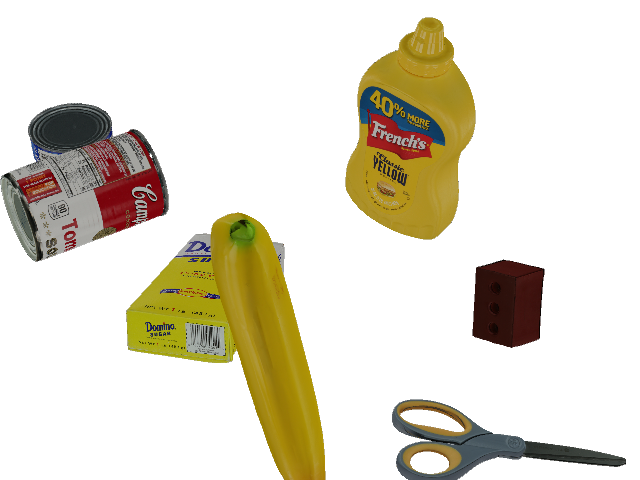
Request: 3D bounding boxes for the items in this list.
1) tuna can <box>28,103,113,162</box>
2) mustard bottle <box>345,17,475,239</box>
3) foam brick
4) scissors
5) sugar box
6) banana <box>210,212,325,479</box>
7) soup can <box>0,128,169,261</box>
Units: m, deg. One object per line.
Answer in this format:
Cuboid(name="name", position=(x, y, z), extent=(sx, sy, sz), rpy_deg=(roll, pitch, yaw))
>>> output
Cuboid(name="tuna can", position=(-0.260, -0.106, 1.116), extent=(0.086, 0.034, 0.086), rpy_deg=(1, 41, -1))
Cuboid(name="mustard bottle", position=(0.073, -0.092, 0.836), extent=(0.096, 0.192, 0.058), rpy_deg=(33, 53, 23))
Cuboid(name="foam brick", position=(0.194, 0.065, 1.102), extent=(0.051, 0.078, 0.053), rpy_deg=(-14, 20, -43))
Cuboid(name="scissors", position=(0.152, 0.188, 0.909), extent=(0.202, 0.016, 0.096), rpy_deg=(17, 42, 15))
Cuboid(name="sugar box", position=(-0.098, 0.046, 0.960), extent=(0.093, 0.048, 0.176), rpy_deg=(7, 26, 11))
Cuboid(name="banana", position=(-0.031, 0.058, 0.591), extent=(0.037, 0.198, 0.069), rpy_deg=(-11, 32, 5))
Cuboid(name="soup can", position=(-0.170, -0.033, 0.772), extent=(0.102, 0.068, 0.069), rpy_deg=(-23, 10, -24))
